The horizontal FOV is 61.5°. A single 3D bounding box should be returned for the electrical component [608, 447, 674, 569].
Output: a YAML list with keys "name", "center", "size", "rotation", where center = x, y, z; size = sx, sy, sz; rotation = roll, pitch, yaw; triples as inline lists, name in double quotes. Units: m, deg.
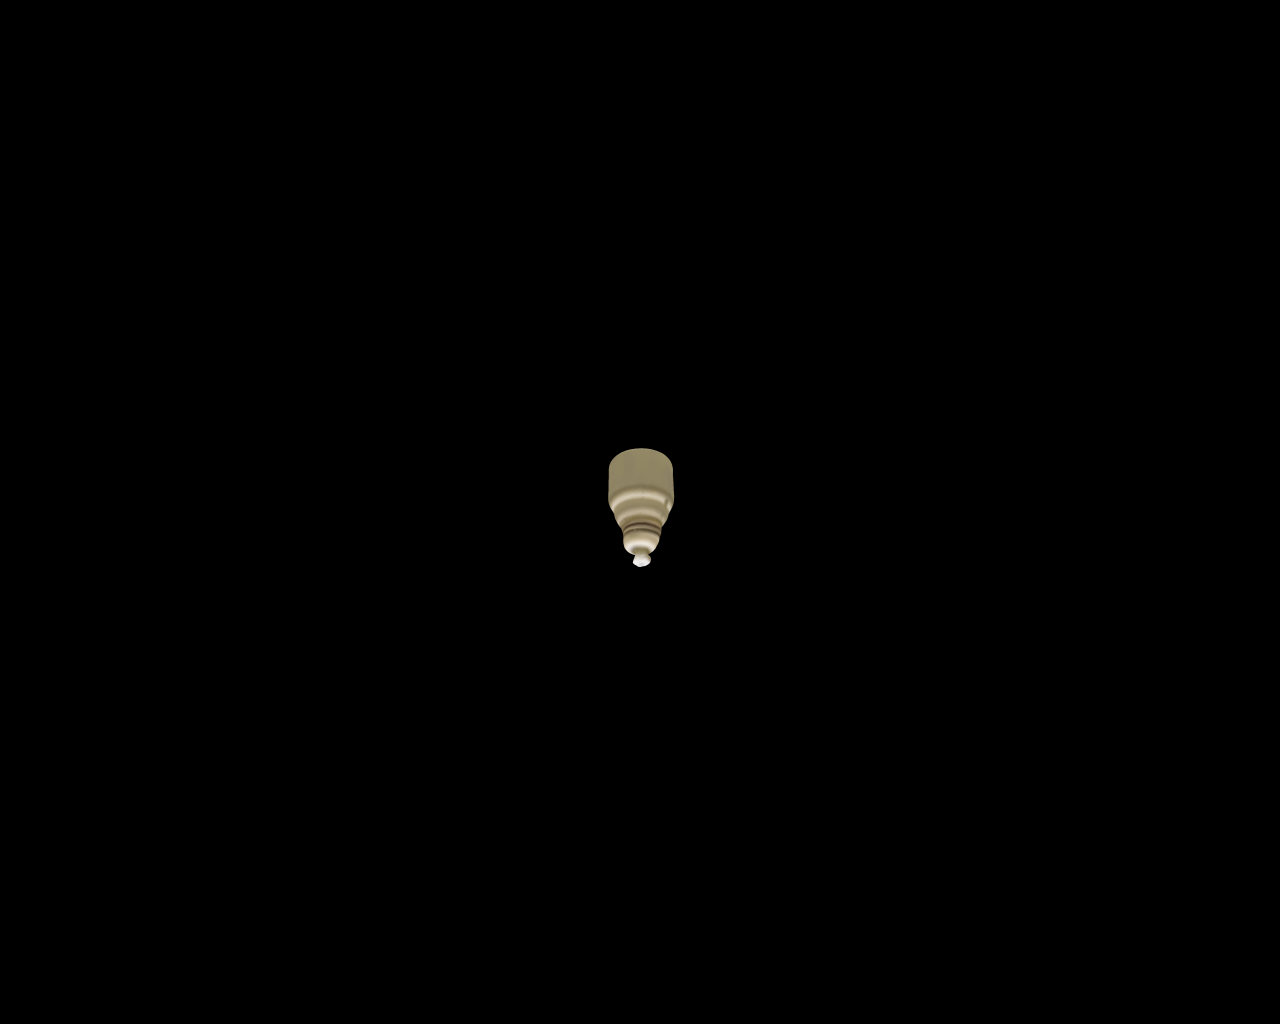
- name: "electrical component"
  center: [0.001, -0.003, 0.650]
  size: [0.040, 0.078, 0.040]
  rotation: [0, -32, 0]
